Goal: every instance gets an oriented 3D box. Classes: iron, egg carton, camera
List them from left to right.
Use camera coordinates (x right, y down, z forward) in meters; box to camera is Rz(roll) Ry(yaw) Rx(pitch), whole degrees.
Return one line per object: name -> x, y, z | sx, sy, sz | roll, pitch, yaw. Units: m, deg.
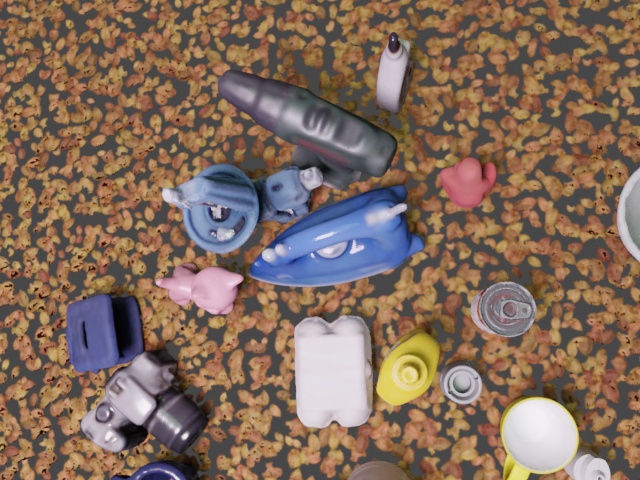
camera -> -0.237, 0.244, 0.794 | 0.136, 0.101, 0.143 | 38, 89, 11
iron -> 0.007, 0.003, 0.773 | 0.258, 0.141, 0.118 | -19, 80, 5
egg carton -> 0.019, 0.179, 0.785 | 0.107, 0.069, 0.150 | -4, 82, 7

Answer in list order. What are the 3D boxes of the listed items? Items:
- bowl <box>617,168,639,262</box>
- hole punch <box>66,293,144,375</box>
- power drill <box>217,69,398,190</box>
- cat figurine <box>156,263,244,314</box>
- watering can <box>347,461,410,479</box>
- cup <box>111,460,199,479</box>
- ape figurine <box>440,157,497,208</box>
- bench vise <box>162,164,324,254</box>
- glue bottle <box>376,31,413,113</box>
bowl -> 0.466, -0.026, 0.751 | 0.167, 0.075, 0.167 | -1, 82, 7
hole punch -> -0.320, 0.137, 0.824 | 0.101, 0.091, 0.109 | -13, 81, 6
power drill -> -0.009, -0.137, 0.760 | 0.229, 0.208, 0.076 | 22, 86, 10
cat figurine -> -0.165, 0.066, 0.800 | 0.127, 0.118, 0.067 | 8, 83, 9
watering can -> 0.076, 0.341, 0.692 | 0.172, 0.194, 0.101 | -9, 81, 6
cup -> -0.217, 0.338, 0.782 | 0.117, 0.095, 0.092 | 14, 84, 9
ape figurine -> 0.203, -0.086, 0.784 | 0.077, 0.092, 0.076 | 14, 84, 9
bench vise -> -0.108, -0.067, 0.758 | 0.207, 0.220, 0.121 | -37, 79, 2
glue bottle -> 0.102, -0.237, 0.777 | 0.037, 0.173, 0.078 | 19, 85, 10
